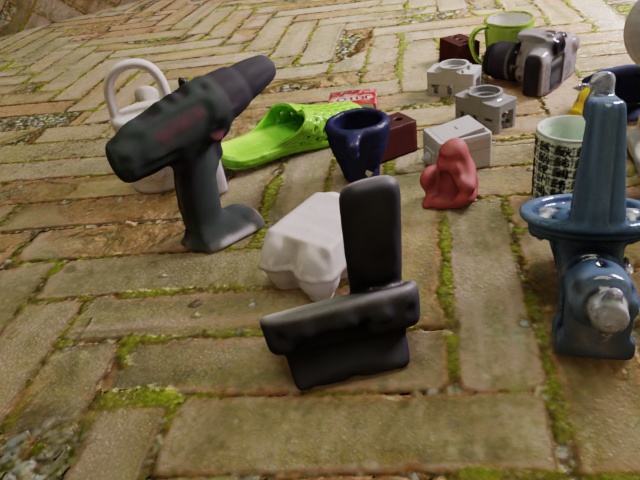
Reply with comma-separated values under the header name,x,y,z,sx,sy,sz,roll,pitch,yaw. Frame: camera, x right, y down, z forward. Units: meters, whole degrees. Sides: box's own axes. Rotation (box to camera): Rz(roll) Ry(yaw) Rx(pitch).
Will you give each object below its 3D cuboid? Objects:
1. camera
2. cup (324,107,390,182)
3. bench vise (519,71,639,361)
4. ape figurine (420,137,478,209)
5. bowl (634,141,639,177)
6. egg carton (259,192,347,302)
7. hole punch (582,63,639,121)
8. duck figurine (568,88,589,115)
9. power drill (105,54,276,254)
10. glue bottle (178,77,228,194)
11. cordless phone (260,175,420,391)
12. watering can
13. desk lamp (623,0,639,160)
name,x,y,z,sx,sy,sz,roll,pitch,yaw
camera,0.379,-0.338,1.043,0.136,0.101,0.143,23,45,38
cup,0.055,-0.121,0.802,0.091,0.095,0.118,-2,34,10
bench vise,0.250,-0.019,0.493,0.121,0.220,0.207,-8,34,1
ape figurine,0.168,-0.086,0.727,0.076,0.092,0.077,-22,36,-18
bowl,0.443,-0.066,0.650,0.167,0.075,0.167,-6,34,4
egg carton,0.006,0.002,0.654,0.107,0.069,0.150,16,41,32
hole punch,0.465,-0.240,0.888,0.108,0.091,0.101,-2,34,10
duck figurine,0.389,-0.179,0.819,0.105,0.086,0.077,-27,38,-25
power drill,-0.137,-0.099,0.711,0.230,0.209,0.075,-30,39,-28
glue bottle,-0.178,-0.151,0.830,0.037,0.173,0.078,-23,36,-19
cordless phone,0.013,0.031,0.505,0.147,0.185,0.094,-15,34,-9
watering can,-0.267,-0.181,0.875,0.101,0.194,0.172,-26,37,-23
desk lamp,0.469,-0.216,0.740,0.117,0.214,0.203,0,35,13
